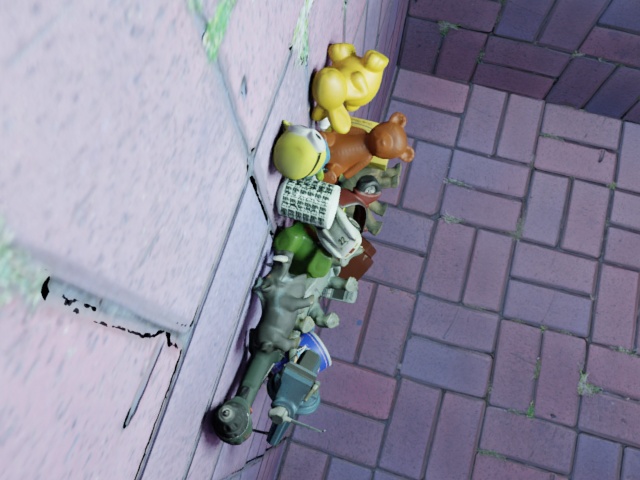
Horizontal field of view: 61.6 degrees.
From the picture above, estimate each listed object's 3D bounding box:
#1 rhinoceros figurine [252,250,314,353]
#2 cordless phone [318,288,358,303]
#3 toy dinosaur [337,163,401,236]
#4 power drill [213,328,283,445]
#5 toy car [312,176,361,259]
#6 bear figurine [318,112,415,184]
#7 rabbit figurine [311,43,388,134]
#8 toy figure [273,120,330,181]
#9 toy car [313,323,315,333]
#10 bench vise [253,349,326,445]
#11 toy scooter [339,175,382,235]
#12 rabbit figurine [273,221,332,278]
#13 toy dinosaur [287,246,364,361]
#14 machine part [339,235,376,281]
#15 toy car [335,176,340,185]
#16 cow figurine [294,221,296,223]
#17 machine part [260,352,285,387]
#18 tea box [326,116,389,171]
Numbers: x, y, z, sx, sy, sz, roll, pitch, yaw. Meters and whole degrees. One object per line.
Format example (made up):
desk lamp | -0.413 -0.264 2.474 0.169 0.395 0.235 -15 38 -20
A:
rhinoceros figurine | -0.073 0.113 0.983 0.073 0.112 0.190 137 -34 -71
cordless phone | 0.005 0.162 1.467 0.089 0.184 0.146 -72 175 -68
toy dinosaur | 0.086 -0.101 1.454 0.105 0.199 0.470 -64 174 -56
power drill | -0.131 0.271 0.988 0.231 0.086 0.207 100 4 -55
toy car | 0.009 -0.049 1.048 0.073 0.202 0.056 -49 148 21
bear figurine | 0.090 -0.191 1.120 0.132 0.196 0.120 -44 124 -66
rabbit figurine | 0.032 -0.294 1.036 0.173 0.122 0.162 -39 156 -55
toy figure | -0.027 -0.139 0.899 0.180 0.082 0.089 -8 111 -86
toy car | -0.074 0.235 1.404 0.103 0.109 0.161 -176 -90 -69
bench vise | -0.065 0.343 1.111 0.224 0.129 0.240 -77 -171 -65
toy scooter | 0.052 -0.058 1.173 0.075 0.184 0.135 -119 -166 -49
rabbit figurine | -0.055 0.043 1.111 0.170 0.121 0.159 -57 -172 25
toy dinosaur | -0.030 0.127 1.319 0.405 0.192 0.131 -53 125 -22
machine part | 0.055 0.060 1.599 0.201 0.087 0.201 -48 -155 1
toy car | -0.001 -0.135 1.240 0.202 0.053 0.089 -38 152 -61
cow figurine | -0.003 -0.004 1.245 0.085 0.127 0.195 98 11 -69
machine part | -0.119 0.257 1.145 0.039 0.084 0.139 -16 -148 45
tea box | 0.089 -0.236 1.285 0.068 0.170 0.098 54 50 -83
